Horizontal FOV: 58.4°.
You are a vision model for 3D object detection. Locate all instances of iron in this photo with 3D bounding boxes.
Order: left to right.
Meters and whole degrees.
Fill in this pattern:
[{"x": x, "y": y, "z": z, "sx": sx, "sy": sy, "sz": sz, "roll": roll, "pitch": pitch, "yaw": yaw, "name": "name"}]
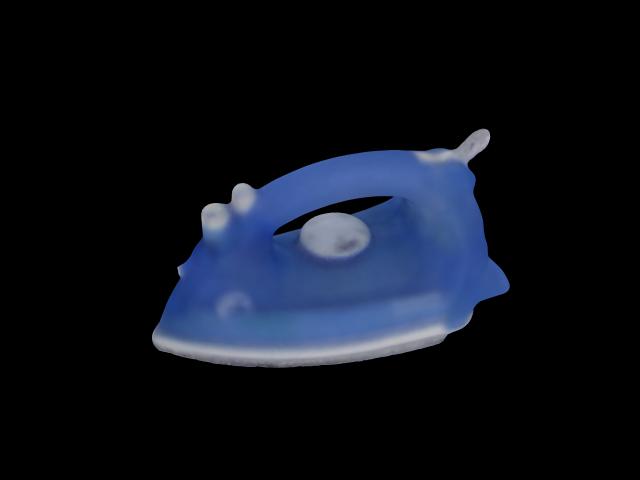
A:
[{"x": 0.004, "y": 0.001, "z": 0.400, "sx": 0.258, "sy": 0.141, "sz": 0.118, "roll": -11, "pitch": 39, "yaw": -13, "name": "iron"}]
